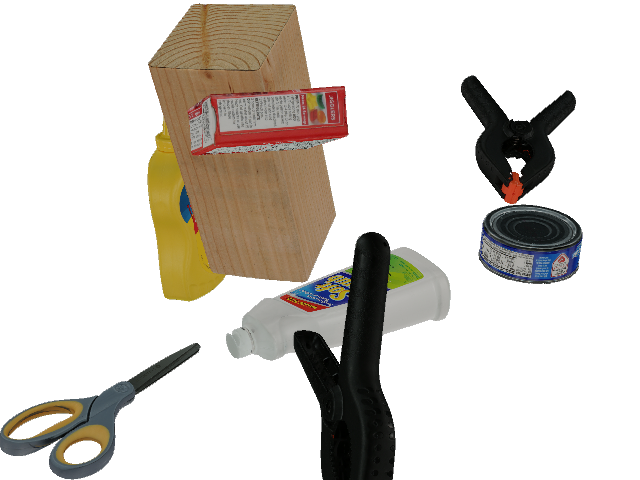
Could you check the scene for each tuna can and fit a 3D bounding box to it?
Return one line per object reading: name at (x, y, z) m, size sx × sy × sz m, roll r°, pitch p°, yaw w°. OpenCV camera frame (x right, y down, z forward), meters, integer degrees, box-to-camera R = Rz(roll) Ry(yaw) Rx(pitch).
tuna can at (0.180, 0.002, 0.913) m, size 0.086 × 0.034 × 0.086 m, roll 1°, pitch 28°, yaw -1°

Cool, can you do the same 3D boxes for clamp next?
clamp at (0.024, 0.110, 0.756) m, size 0.036 × 0.210 × 0.165 m, roll 5°, pitch -40°, yaw -18°
clamp at (0.190, -0.109, 1.087) m, size 0.120 × 0.039 × 0.171 m, roll 12°, pitch 45°, yaw 14°

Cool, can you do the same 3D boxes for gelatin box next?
gelatin box at (-0.032, -0.066, 0.593) m, size 0.073 × 0.030 × 0.089 m, roll -5°, pitch 3°, yaw -14°

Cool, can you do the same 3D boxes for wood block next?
wood block at (-0.056, -0.074, 0.849) m, size 0.090 × 0.206 × 0.090 m, roll 5°, pitch 43°, yaw 20°

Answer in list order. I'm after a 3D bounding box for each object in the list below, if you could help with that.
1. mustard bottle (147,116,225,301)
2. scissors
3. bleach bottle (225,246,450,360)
mustard bottle at (-0.142, -0.040, 1.118) m, size 0.058 × 0.191 × 0.096 m, roll 5°, pitch 26°, yaw 23°
scissors at (-0.156, 0.136, 0.861) m, size 0.201 × 0.016 × 0.096 m, roll -18°, pitch 37°, yaw -36°
bleach bottle at (0.016, 0.081, 1.190) m, size 0.250 × 0.068 × 0.103 m, roll -18°, pitch 34°, yaw -26°
